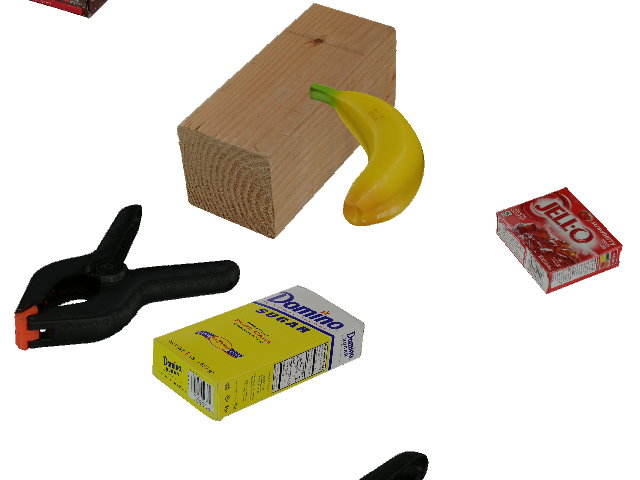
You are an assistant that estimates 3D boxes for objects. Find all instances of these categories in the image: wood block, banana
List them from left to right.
[{"bbox_3d":[-0.022,-0.108,0.921,0.091,0.090,0.205,22,50,23],"label":"wood block"},{"bbox_3d":[0.037,-0.057,0.723,0.069,0.037,0.198,-3,29,-7],"label":"banana"}]

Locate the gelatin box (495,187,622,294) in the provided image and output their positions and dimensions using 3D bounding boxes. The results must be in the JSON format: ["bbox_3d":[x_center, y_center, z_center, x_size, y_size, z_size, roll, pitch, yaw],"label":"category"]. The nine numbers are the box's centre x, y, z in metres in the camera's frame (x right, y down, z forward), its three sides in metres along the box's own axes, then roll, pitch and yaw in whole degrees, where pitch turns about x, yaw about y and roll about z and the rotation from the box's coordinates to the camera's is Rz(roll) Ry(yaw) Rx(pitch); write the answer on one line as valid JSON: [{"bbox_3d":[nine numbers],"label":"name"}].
[{"bbox_3d":[0.205,-0.002,0.928,0.073,0.030,0.089,-19,45,-13],"label":"gelatin box"}]

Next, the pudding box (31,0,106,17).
[{"bbox_3d":[-0.193,-0.218,0.808,0.090,0.039,0.113,18,38,4],"label":"pudding box"}]

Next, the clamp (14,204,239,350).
[{"bbox_3d":[-0.158,0.025,0.786,0.171,0.039,0.120,-21,38,-39],"label":"clamp"}]

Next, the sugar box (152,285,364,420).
[{"bbox_3d":[-0.054,0.097,0.965,0.175,0.048,0.093,-22,38,-39],"label":"sugar box"}]

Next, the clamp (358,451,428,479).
[{"bbox_3d":[-0.016,0.191,0.645,0.210,0.036,0.164,-4,28,4],"label":"clamp"}]
